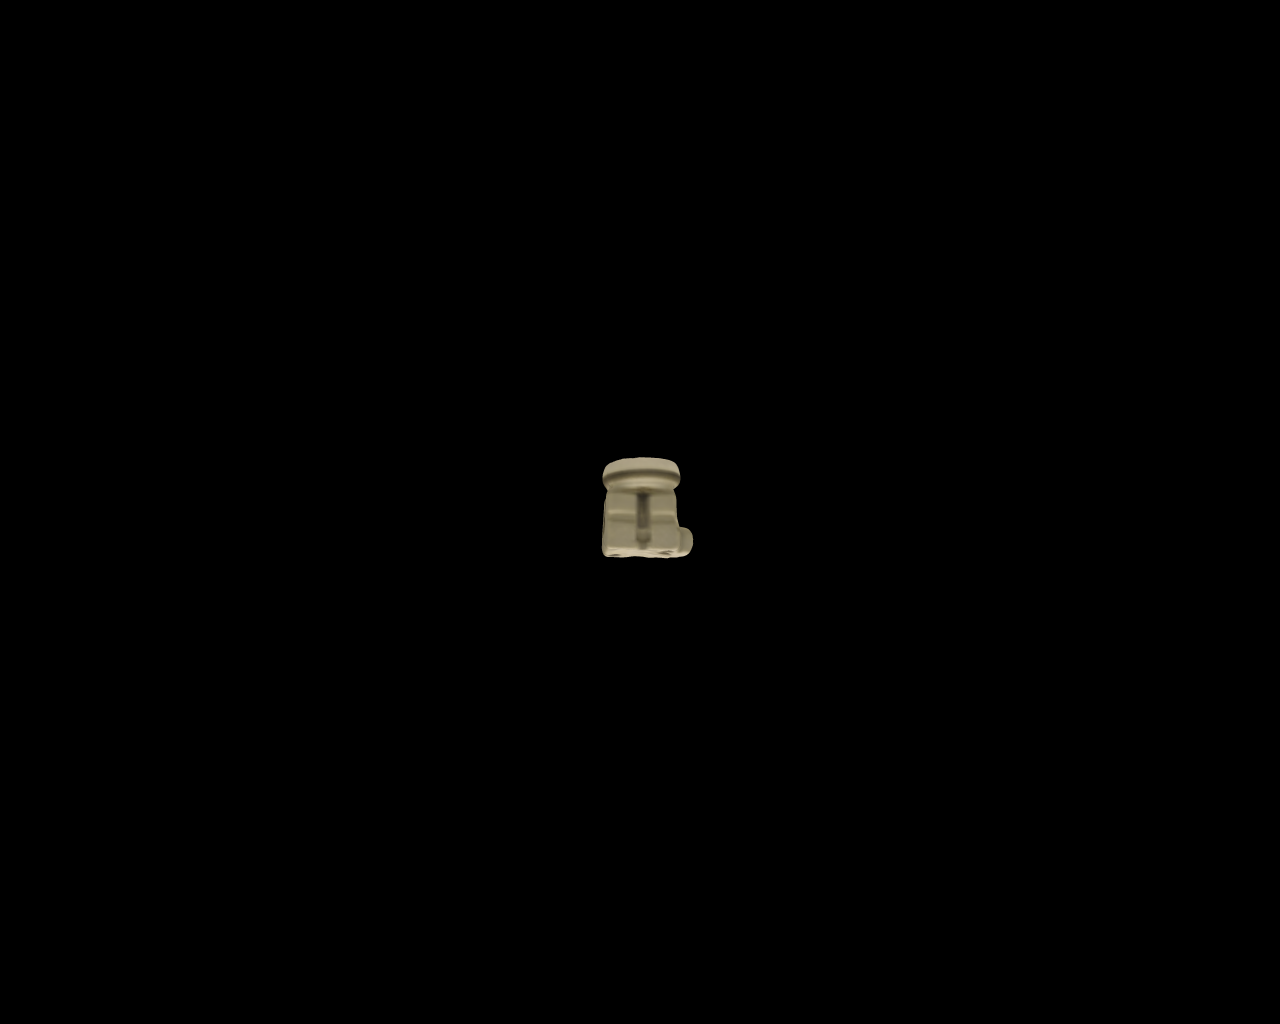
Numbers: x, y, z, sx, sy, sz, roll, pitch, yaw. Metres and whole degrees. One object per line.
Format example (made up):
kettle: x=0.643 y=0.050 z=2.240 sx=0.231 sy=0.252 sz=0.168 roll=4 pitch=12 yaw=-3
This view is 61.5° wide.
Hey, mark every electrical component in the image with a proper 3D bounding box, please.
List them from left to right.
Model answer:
electrical component: x=0.001 y=-0.003 z=0.650 sx=0.066 sy=0.055 sz=0.048 roll=1 pitch=-11 yaw=-7
